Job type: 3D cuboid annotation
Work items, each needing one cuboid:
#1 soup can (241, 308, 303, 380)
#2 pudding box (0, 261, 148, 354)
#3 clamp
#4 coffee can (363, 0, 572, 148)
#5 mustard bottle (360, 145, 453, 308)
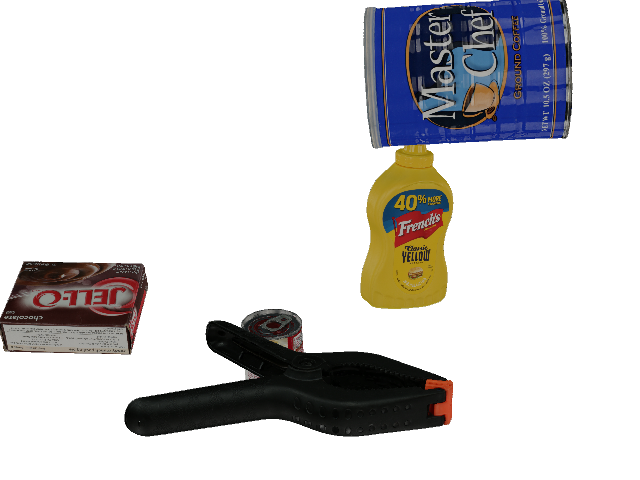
[{"bbox_3d":[-0.052,0.137,1.202,0.068,0.102,0.068,-2,24,1],"label":"soup can"},{"bbox_3d":[-0.214,0.058,0.935,0.113,0.039,0.090,-1,33,1],"label":"pudding box"},{"bbox_3d":[-0.013,0.097,0.745,0.210,0.036,0.164,2,18,7],"label":"clamp"},{"bbox_3d":[0.105,-0.121,0.774,0.140,0.103,0.102,-2,0,7],"label":"coffee can"},{"bbox_3d":[0.097,-0.023,1.164,0.096,0.192,0.058,-3,19,-19],"label":"mustard bottle"}]
